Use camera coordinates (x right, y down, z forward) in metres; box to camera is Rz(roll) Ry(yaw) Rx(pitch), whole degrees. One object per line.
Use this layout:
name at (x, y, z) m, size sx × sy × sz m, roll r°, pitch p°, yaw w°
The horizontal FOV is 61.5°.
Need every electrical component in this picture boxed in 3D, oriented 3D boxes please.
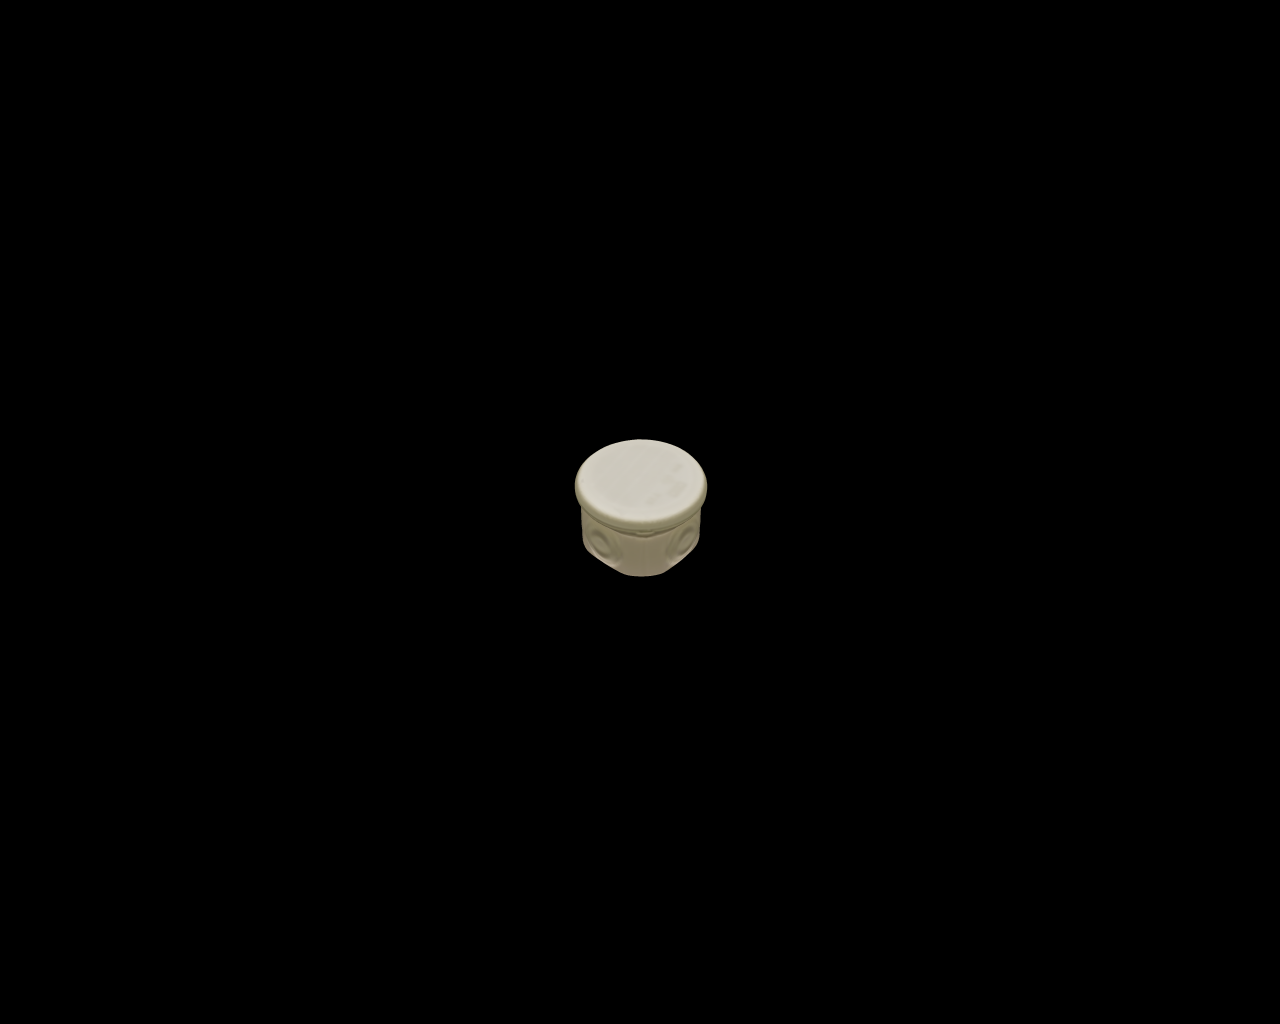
electrical component at (0.001, -0.003, 0.650) m, size 0.080 × 0.050 × 0.080 m, roll 0°, pitch 42°, yaw 0°
